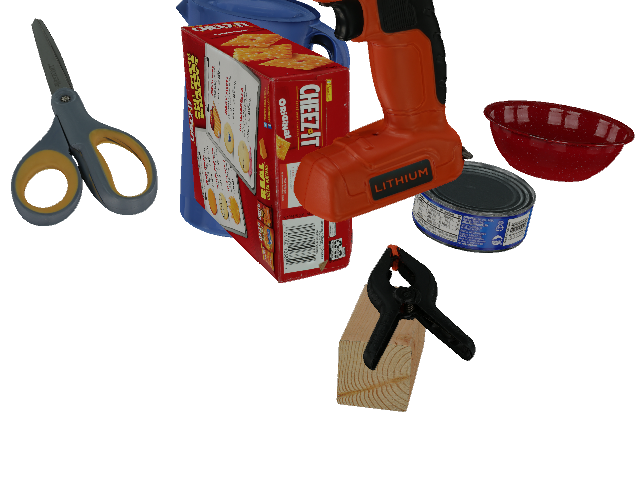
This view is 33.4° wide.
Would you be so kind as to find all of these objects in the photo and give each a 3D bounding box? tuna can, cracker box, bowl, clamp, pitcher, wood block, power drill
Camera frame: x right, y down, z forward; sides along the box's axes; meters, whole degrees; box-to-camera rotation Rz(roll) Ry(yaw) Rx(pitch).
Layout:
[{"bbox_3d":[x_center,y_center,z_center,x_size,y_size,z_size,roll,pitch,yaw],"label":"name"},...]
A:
[{"bbox_3d":[0.110,-0.025,0.773,0.086,0.034,0.086,6,28,-3],"label":"tuna can"},{"bbox_3d":[-0.047,-0.083,0.884,0.072,0.164,0.214,-11,24,-21],"label":"cracker box"},{"bbox_3d":[0.253,-0.104,1.157,0.162,0.055,0.162,6,22,-3],"label":"bowl"},{"bbox_3d":[0.106,0.074,1.182,0.120,0.171,0.039,5,-43,-5],"label":"clamp"},{"bbox_3d":[-0.072,-0.128,1.101,0.144,0.243,0.149,-4,27,-27],"label":"pitcher"},{"bbox_3d":[0.084,0.135,1.398,0.091,0.090,0.206,5,18,10],"label":"wood block"},{"bbox_3d":[0.017,-0.107,0.597,0.184,0.188,0.057,-19,35,-22],"label":"power drill"}]

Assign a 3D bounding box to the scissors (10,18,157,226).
[{"bbox_3d":[-0.177,-0.076,0.687,0.096,0.016,0.202,-29,55,-23],"label":"scissors"}]
